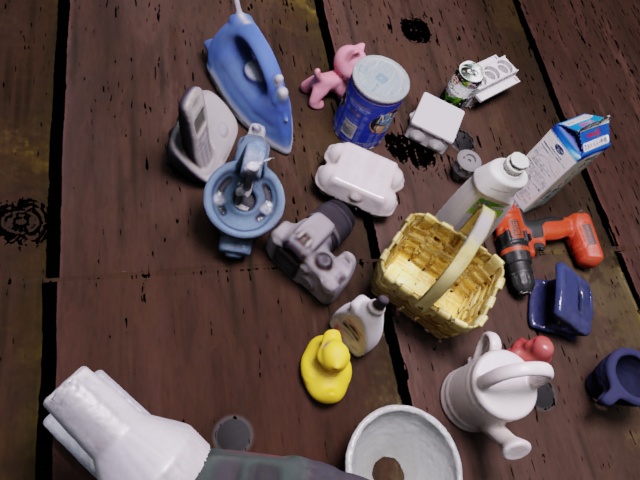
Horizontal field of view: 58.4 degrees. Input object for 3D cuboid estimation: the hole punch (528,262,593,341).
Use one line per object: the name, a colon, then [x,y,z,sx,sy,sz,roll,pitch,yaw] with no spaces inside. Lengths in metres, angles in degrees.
hole punch: [0.421,0.104,0.972,0.101,0.091,0.109,18,61,-6]

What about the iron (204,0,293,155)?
iron: [-0.103,-0.288,1.000,0.119,0.141,0.258,-24,72,-24]

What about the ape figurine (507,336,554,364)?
ape figurine: [0.340,0.180,0.912,0.078,0.092,0.076,4,63,-13]

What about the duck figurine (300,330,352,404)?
duck figurine: [0.016,0.180,0.828,0.077,0.086,0.104,5,63,-13]

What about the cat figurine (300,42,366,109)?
cat figurine: [0.035,-0.316,1.065,0.128,0.117,0.067,-25,72,-24]

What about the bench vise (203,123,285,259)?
bench vise: [-0.117,-0.102,0.857,0.122,0.219,0.207,-6,65,-17]

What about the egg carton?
egg carton: [0.069,-0.103,0.995,0.150,0.069,0.107,22,60,-3]

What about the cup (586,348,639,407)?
cup: [0.466,0.235,0.916,0.118,0.095,0.091,-30,74,-26]

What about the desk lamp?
desk lamp: [-0.234,0.231,0.661,0.203,0.213,0.118,40,61,7]

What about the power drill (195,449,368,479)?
power drill: [-0.057,0.296,0.679,0.230,0.208,0.075,12,61,-9]

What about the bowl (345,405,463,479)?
bowl: [0.106,0.318,0.789,0.167,0.074,0.167,6,62,-12]

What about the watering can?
watering can: [0.259,0.216,0.813,0.101,0.194,0.172,-16,69,-22]

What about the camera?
camera: [0.008,0.003,0.906,0.143,0.100,0.137,41,61,8]

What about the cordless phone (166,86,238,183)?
cordless phone: [-0.183,-0.192,0.905,0.094,0.185,0.147,19,61,-5]

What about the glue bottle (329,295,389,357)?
glue bottle: [0.065,0.113,0.824,0.037,0.173,0.078,-39,78,-28]
